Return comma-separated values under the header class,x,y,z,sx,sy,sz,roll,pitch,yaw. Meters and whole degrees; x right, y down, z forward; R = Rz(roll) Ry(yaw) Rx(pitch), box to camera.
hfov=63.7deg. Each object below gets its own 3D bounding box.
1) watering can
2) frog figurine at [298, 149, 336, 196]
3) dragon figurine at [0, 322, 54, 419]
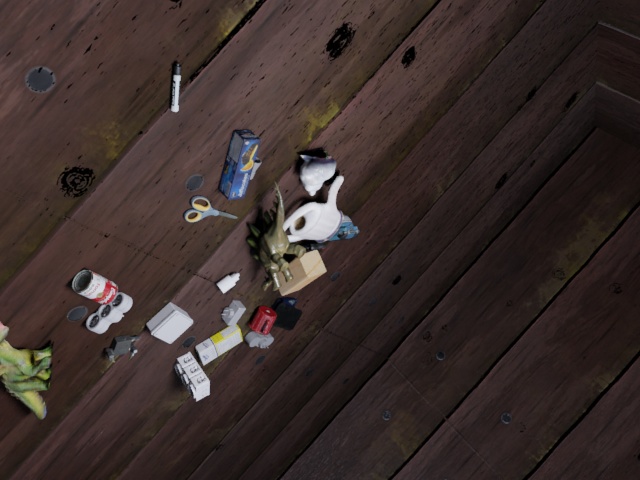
class,x,y,z,sx,sy,sz,roll,pitch,yaw
watering can,0.006,-0.092,1.821,0.343,0.106,0.223,-39,151,24
frog figurine,-0.013,-0.210,1.697,0.139,0.123,0.156,-36,139,-51
dragon figurine,-0.851,0.370,1.382,0.243,0.124,0.402,4,121,-30
